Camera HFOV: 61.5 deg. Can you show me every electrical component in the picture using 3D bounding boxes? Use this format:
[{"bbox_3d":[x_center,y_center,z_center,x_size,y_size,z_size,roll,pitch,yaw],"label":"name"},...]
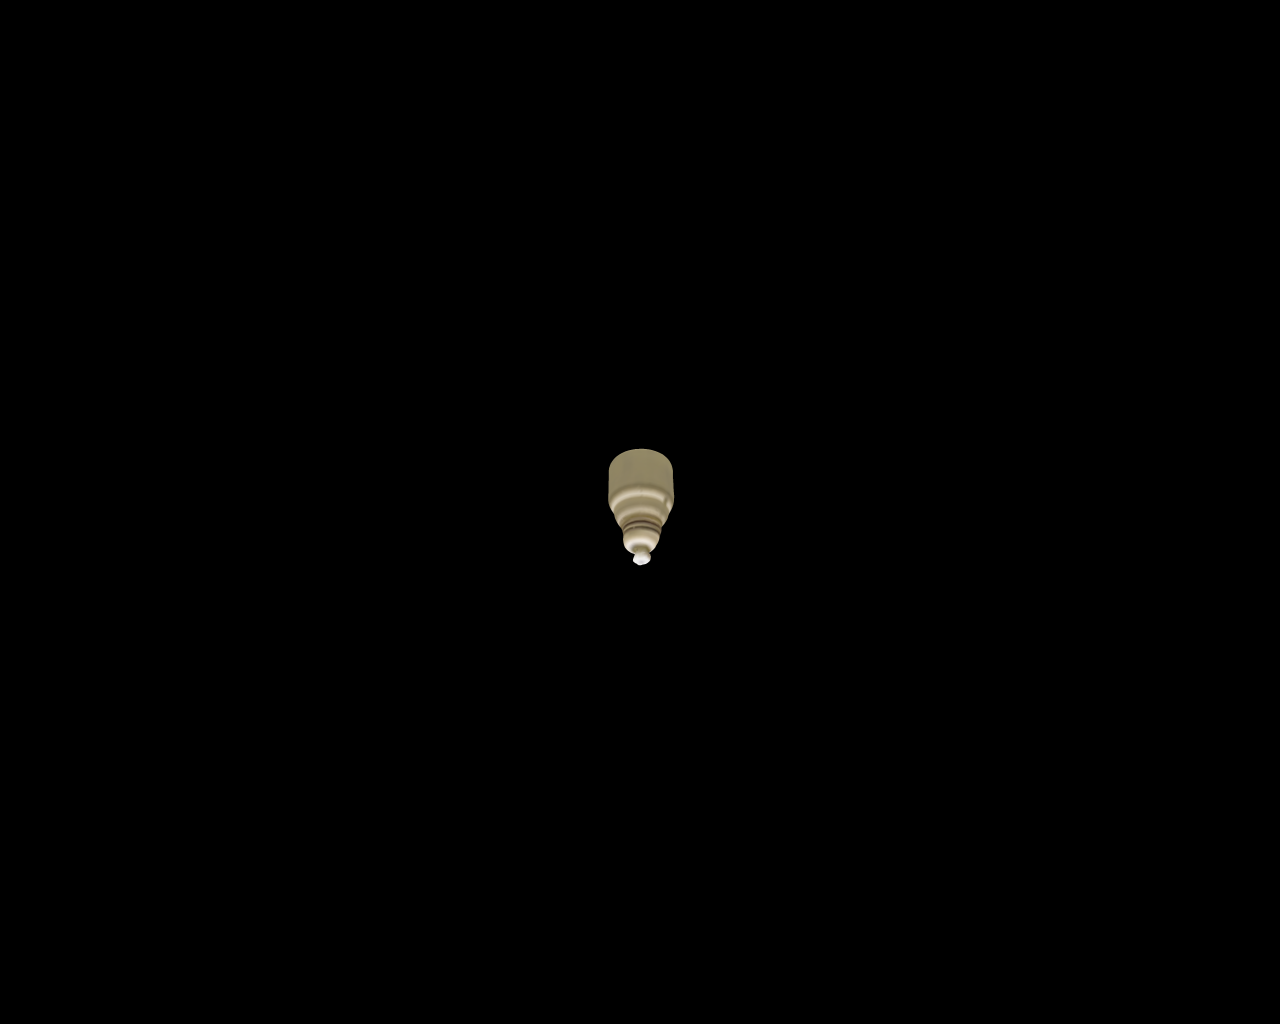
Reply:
[{"bbox_3d":[0.001,-0.003,0.650,0.040,0.078,0.040,0,-36,0],"label":"electrical component"}]
